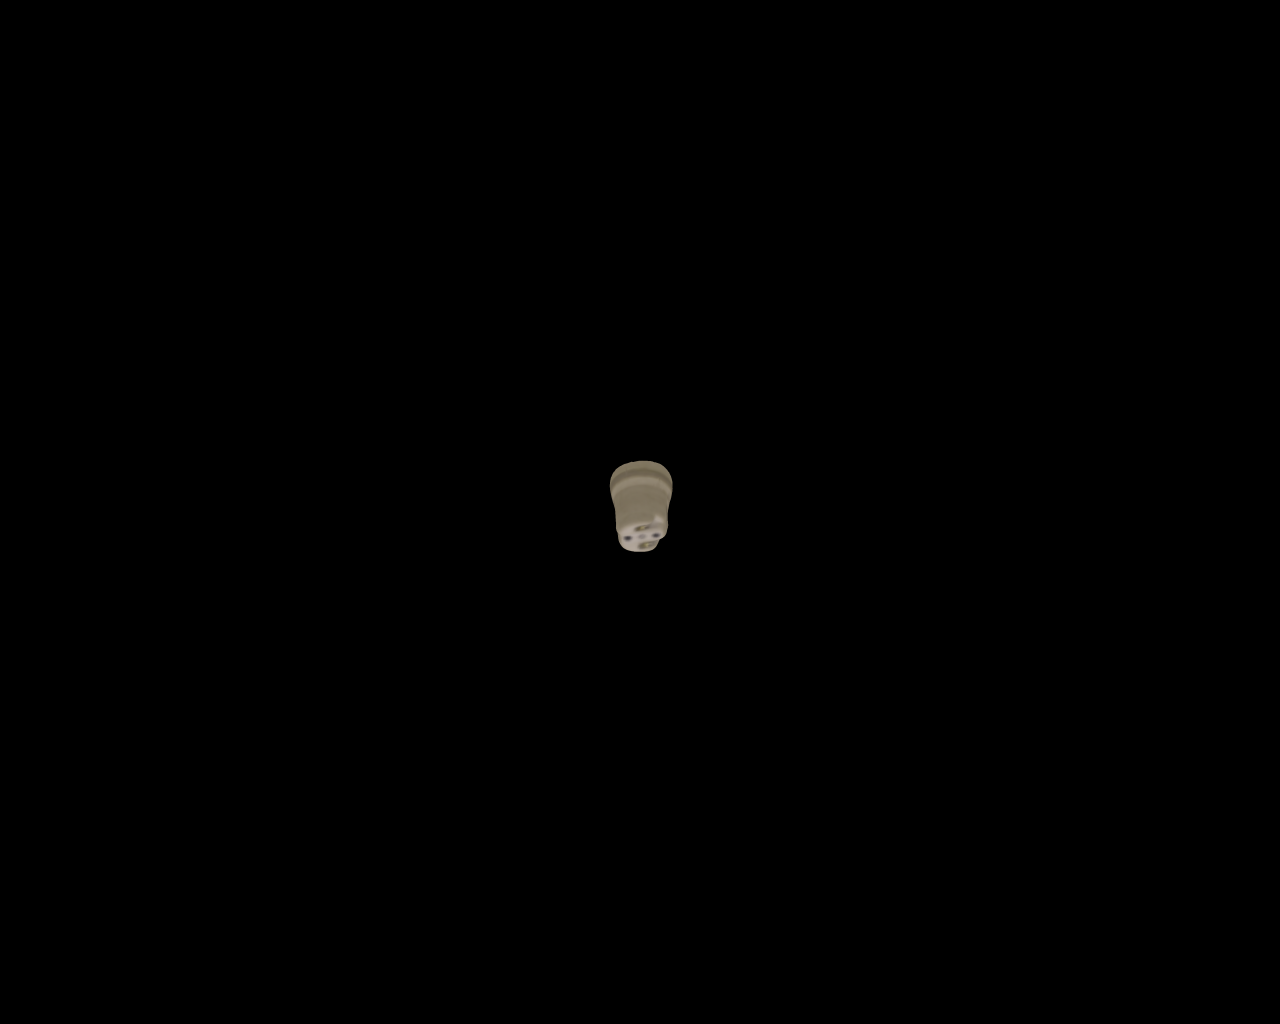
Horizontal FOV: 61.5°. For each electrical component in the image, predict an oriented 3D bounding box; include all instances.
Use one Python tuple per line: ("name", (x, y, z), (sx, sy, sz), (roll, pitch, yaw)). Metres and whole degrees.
("electrical component", (0.001, -0.003, 0.650), (0.040, 0.046, 0.040), (0, -37, 0))
